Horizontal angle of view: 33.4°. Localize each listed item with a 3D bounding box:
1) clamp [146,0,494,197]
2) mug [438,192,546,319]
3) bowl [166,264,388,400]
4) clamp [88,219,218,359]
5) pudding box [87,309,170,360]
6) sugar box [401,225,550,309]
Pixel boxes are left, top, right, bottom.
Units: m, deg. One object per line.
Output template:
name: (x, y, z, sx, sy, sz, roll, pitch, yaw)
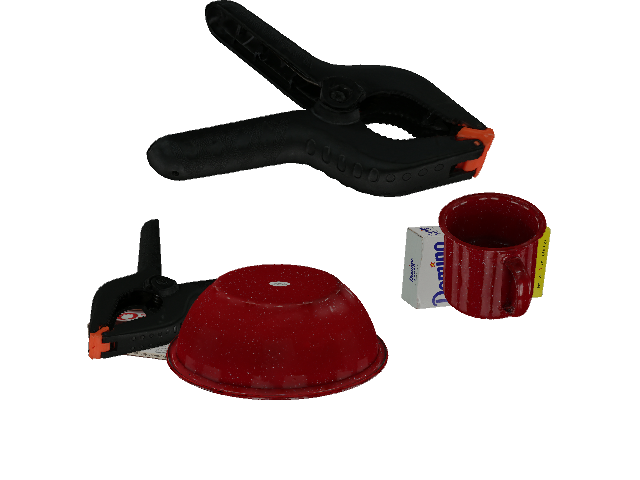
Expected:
clamp: (-0.001, -0.057, 0.545, 0.171, 0.120, 0.039, 19, -30, 8)
mug: (0.154, 0.022, 0.938, 0.093, 0.081, 0.117, -13, 35, -15)
bowl: (-0.030, 0.057, 0.767, 0.162, 0.055, 0.162, 1, 17, 0)
clamp: (-0.159, 0.048, 1.027, 0.165, 0.036, 0.209, 26, 35, 25)
pudding box: (-0.199, 0.103, 1.240, 0.114, 0.039, 0.090, 3, 15, 17)
sugar box: (0.187, 0.028, 1.282, 0.176, 0.093, 0.048, -6, 20, -23)
